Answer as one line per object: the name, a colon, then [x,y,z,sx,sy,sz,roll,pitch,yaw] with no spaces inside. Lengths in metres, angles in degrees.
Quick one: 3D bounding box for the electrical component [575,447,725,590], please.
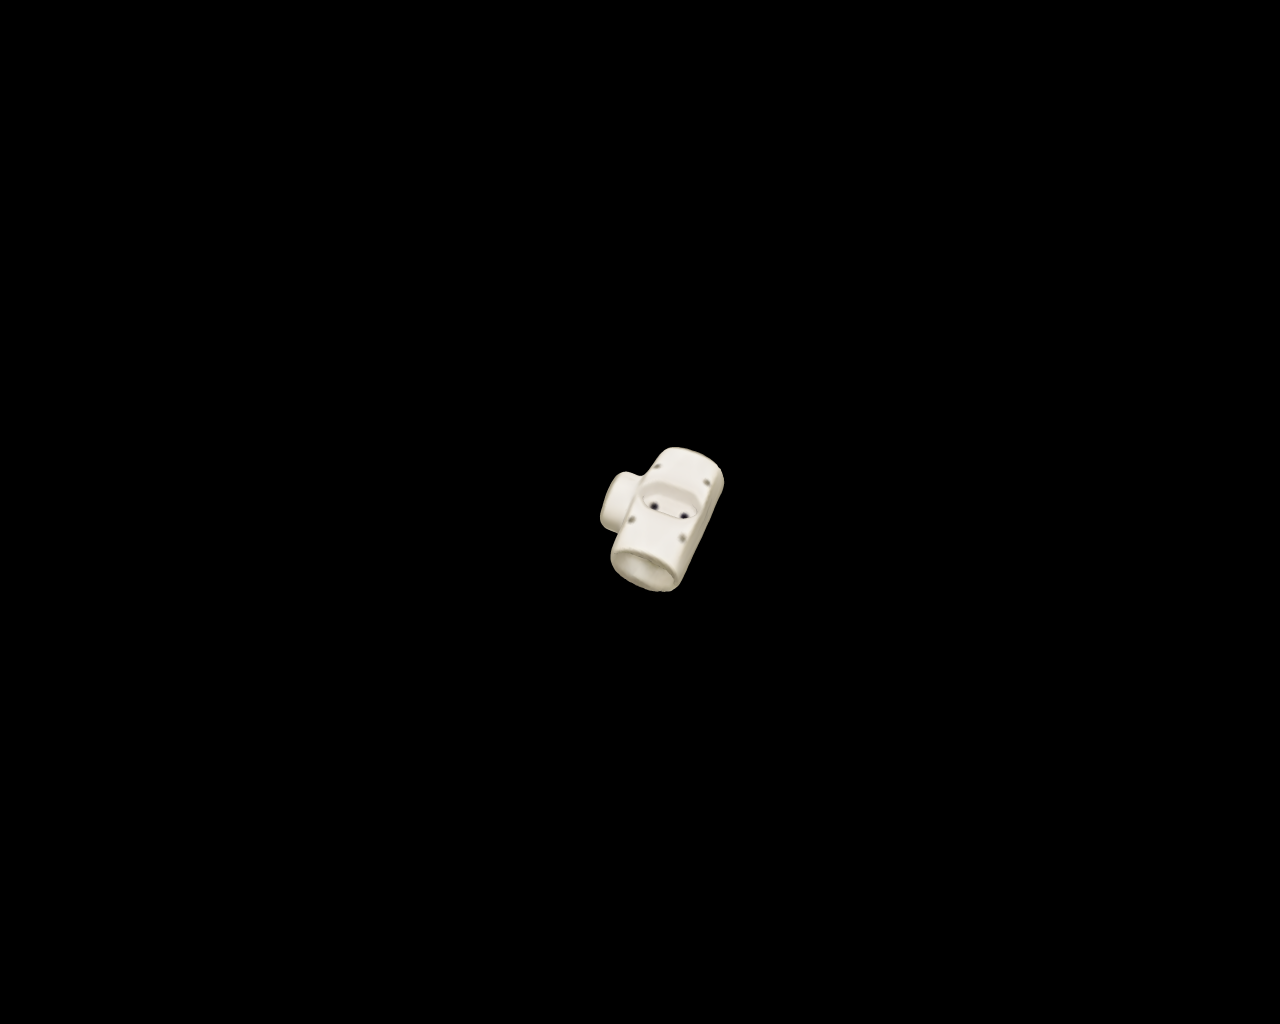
electrical component: [0.001,-0.003,0.650,0.079,0.077,0.043,21,-28,12]
